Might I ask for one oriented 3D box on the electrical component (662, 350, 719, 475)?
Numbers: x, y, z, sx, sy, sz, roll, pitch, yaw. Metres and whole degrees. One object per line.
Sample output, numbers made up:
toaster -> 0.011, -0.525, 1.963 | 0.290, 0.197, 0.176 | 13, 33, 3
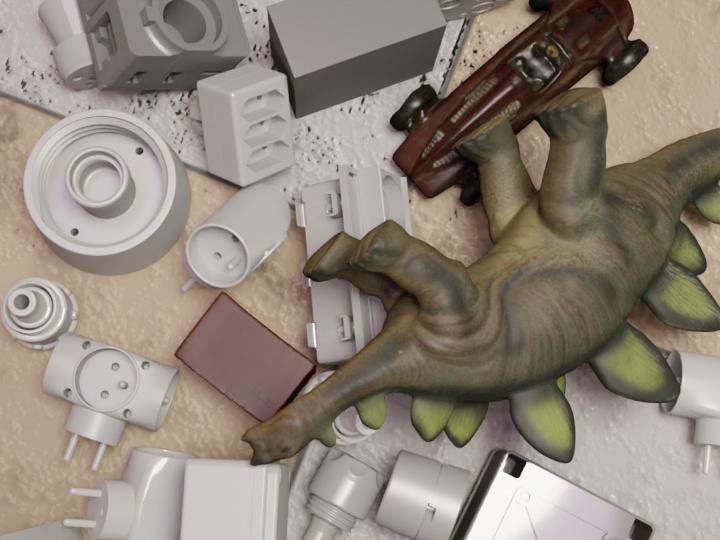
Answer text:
electrical component -> 0.243, 0.098, 0.715 | 0.077, 0.043, 0.079 | 9, 79, -1

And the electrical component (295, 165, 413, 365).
electrical component -> 0.000, 0.000, 0.707 | 0.063, 0.079, 0.121 | -10, 79, 24

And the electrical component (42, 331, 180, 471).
electrical component -> -0.167, 0.089, 0.695 | 0.077, 0.044, 0.079 | 19, 79, 1

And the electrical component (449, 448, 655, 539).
electrical component -> 0.114, 0.185, 0.686 | 0.109, 0.056, 0.108 | 27, 80, 2

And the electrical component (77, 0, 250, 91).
electrical component -> -0.139, -0.202, 0.721 | 0.089, 0.062, 0.150 | -9, 79, -38

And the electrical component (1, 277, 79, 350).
electrical component -> -0.211, 0.025, 0.696 | 0.048, 0.062, 0.048 | 1, 79, -3

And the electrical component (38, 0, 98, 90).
electrical component -> -0.191, -0.158, 0.738 | 0.045, 0.045, 0.055 | -20, 82, -6

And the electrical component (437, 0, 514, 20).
electrical component -> 0.076, -0.210, 0.744 | 0.080, 0.080, 0.051 | -14, 86, -5

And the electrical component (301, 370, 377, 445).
electrical component -> -0.008, 0.092, 0.691 | 0.048, 0.062, 0.048 | -2, 94, -25

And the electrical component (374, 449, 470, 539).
electrical component -> 0.039, 0.147, 0.691 | 0.047, 0.055, 0.055 | 20, 80, 5

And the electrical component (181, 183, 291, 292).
electrical component -> -0.089, -0.013, 0.707 | 0.044, 0.077, 0.079 | 46, 118, -6

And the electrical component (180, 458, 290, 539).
electrical component -> -0.076, 0.169, 0.654 | 0.056, 0.108, 0.108 | 2, 79, 0

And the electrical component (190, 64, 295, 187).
electrical component -> -0.088, -0.102, 0.725 | 0.047, 0.065, 0.077 | -28, 37, -36

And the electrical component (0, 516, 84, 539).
electrical component -> -0.194, 0.203, 0.602 | 0.060, 0.186, 0.105 | -15, 81, -5

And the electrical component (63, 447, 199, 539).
electrical component -> -0.145, 0.150, 0.671 | 0.079, 0.043, 0.077 | 13, 84, -31

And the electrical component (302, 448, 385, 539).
electrical component -> -0.015, 0.150, 0.693 | 0.043, 0.043, 0.062 | 29, 80, 2

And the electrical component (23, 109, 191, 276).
electrical component -> -0.169, -0.054, 0.713 | 0.108, 0.060, 0.108 | 0, 80, -3
